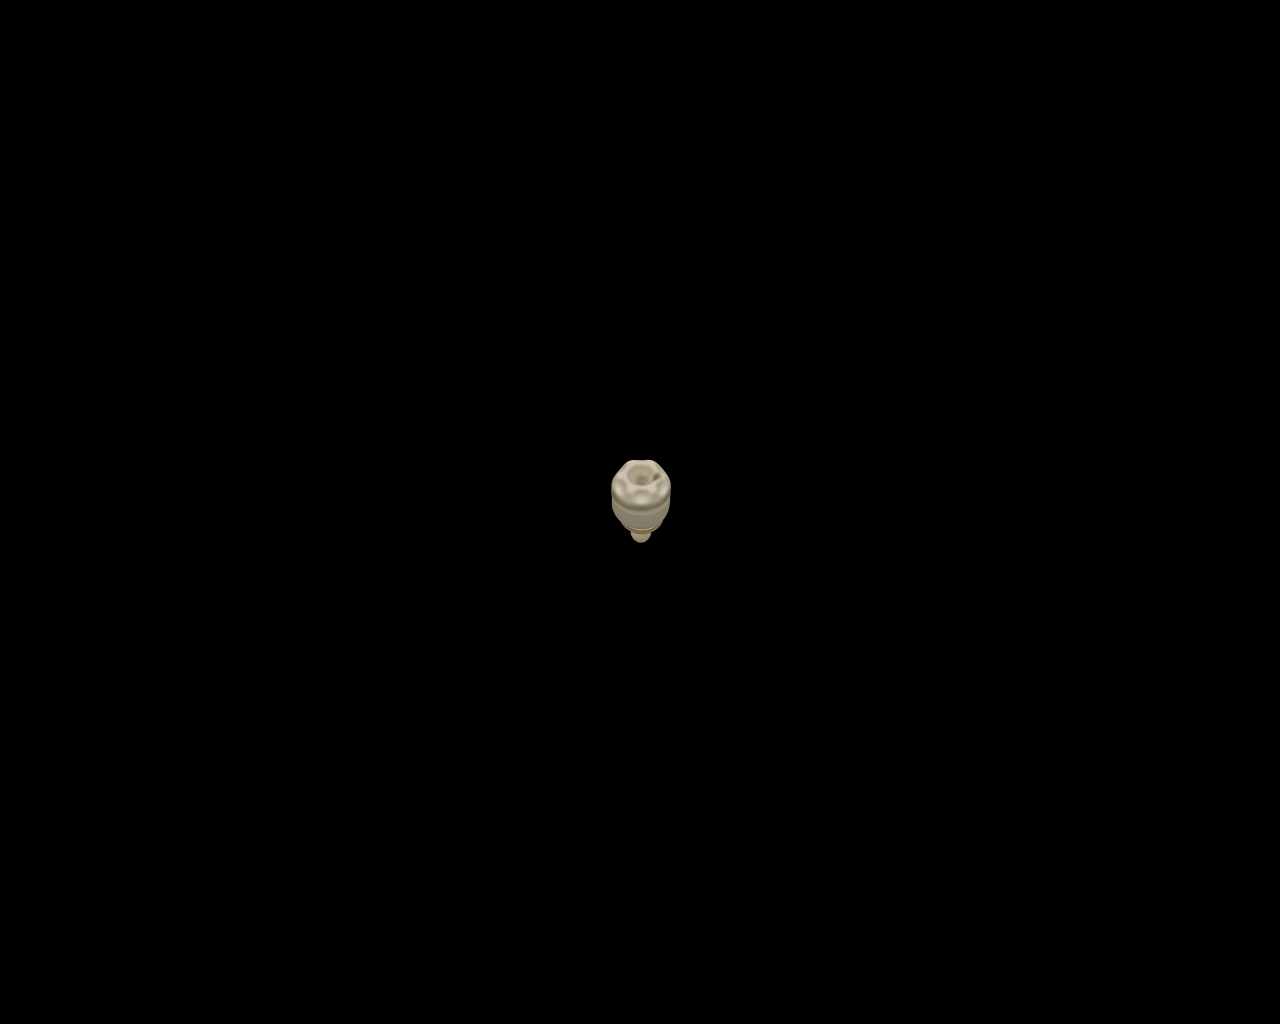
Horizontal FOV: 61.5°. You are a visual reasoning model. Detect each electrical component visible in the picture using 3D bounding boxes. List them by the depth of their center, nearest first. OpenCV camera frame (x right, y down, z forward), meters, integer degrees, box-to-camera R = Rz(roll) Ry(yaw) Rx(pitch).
[{"bbox_3d":[0.001,-0.003,0.650,0.035,0.035,0.061,0,-40,0],"label":"electrical component"}]
